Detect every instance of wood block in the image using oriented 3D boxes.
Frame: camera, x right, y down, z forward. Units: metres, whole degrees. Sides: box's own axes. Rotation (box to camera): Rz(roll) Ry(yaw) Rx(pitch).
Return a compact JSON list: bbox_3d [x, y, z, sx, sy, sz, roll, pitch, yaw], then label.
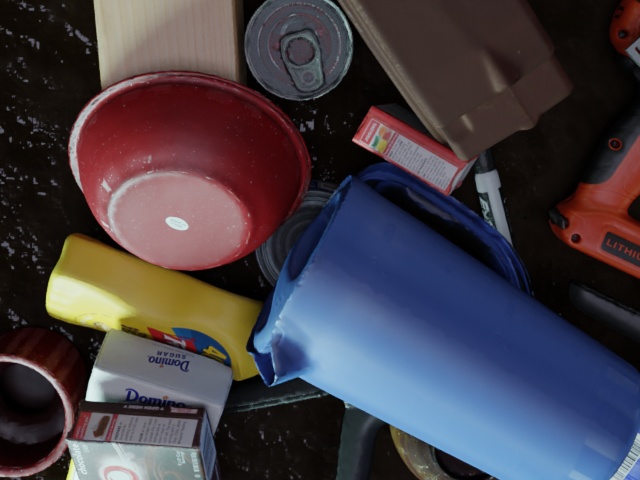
[{"bbox_3d":[-0.099,-0.191,0.700,0.091,0.090,0.206,-2,104,1],"label":"wood block"}]

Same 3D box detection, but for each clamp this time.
[{"bbox_3d":[0.027,0.118,0.779,0.210,0.036,0.165,-42,68,4],"label":"clamp"},{"bbox_3d":[0.249,0.070,0.731,0.120,0.039,0.171,-21,97,14],"label":"clamp"}]

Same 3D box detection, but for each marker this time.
[{"bbox_3d":[0.128,-0.020,0.778,0.020,0.020,0.121,-15,104,4],"label":"marker"}]

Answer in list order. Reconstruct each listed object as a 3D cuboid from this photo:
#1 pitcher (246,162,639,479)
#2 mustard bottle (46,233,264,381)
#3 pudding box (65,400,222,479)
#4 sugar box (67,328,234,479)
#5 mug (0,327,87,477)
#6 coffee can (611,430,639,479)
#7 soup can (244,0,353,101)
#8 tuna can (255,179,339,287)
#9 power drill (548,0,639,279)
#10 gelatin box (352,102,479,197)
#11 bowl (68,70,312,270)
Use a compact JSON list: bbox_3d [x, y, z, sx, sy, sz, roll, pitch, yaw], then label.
[{"bbox_3d":[0.088,0.064,0.701,0.242,0.145,0.149,31,101,-6],"label":"pitcher"},{"bbox_3d":[-0.096,0.056,0.762,0.191,0.096,0.058,20,66,-6],"label":"mustard bottle"},{"bbox_3d":[-0.115,0.159,0.725,0.090,0.039,0.113,2,130,6],"label":"pudding box"},{"bbox_3d":[-0.129,0.145,0.773,0.093,0.048,0.176,19,128,-6],"label":"sugar box"},{"bbox_3d":[-0.228,0.108,0.780,0.117,0.081,0.093,27,103,-7],"label":"mug"},{"bbox_3d":[0.211,0.173,0.784,0.102,0.103,0.140,29,102,-7],"label":"coffee can"},{"bbox_3d":[-0.013,-0.132,0.708,0.068,0.102,0.068,0,104,0],"label":"soup can"},{"bbox_3d":[-0.005,0.001,0.777,0.086,0.034,0.086,0,104,0],"label":"tuna can"},{"bbox_3d":[0.261,-0.060,0.750,0.184,0.057,0.188,24,100,-2],"label":"power drill"},{"bbox_3d":[0.067,-0.062,0.725,0.073,0.089,0.030,32,103,7],"label":"gelatin box"},{"bbox_3d":[-0.087,-0.030,0.691,0.162,0.055,0.162,2,137,2],"label":"bowl"}]
